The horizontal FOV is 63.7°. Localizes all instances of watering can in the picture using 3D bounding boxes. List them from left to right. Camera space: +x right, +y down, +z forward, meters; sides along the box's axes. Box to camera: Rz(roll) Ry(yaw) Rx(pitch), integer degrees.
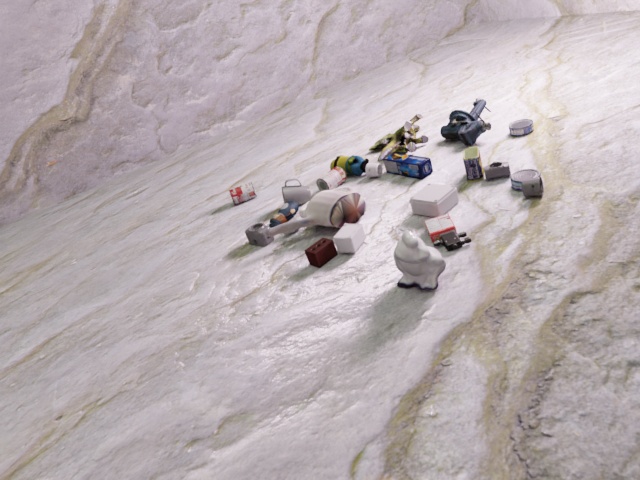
[{"bbox_3d":[0.005,-0.085,1.696,0.352,0.102,0.225,-36,29,-30],"label":"watering can"}]

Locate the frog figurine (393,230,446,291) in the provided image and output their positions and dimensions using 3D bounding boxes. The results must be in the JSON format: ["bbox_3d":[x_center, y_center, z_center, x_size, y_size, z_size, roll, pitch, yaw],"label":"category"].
[{"bbox_3d":[0.233,0.034,1.251,0.124,0.157,0.138,-29,26,-21],"label":"frog figurine"}]

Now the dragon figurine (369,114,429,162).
[{"bbox_3d":[0.303,-0.403,2.143,0.416,0.121,0.241,-35,12,-31],"label":"dragon figurine"}]
